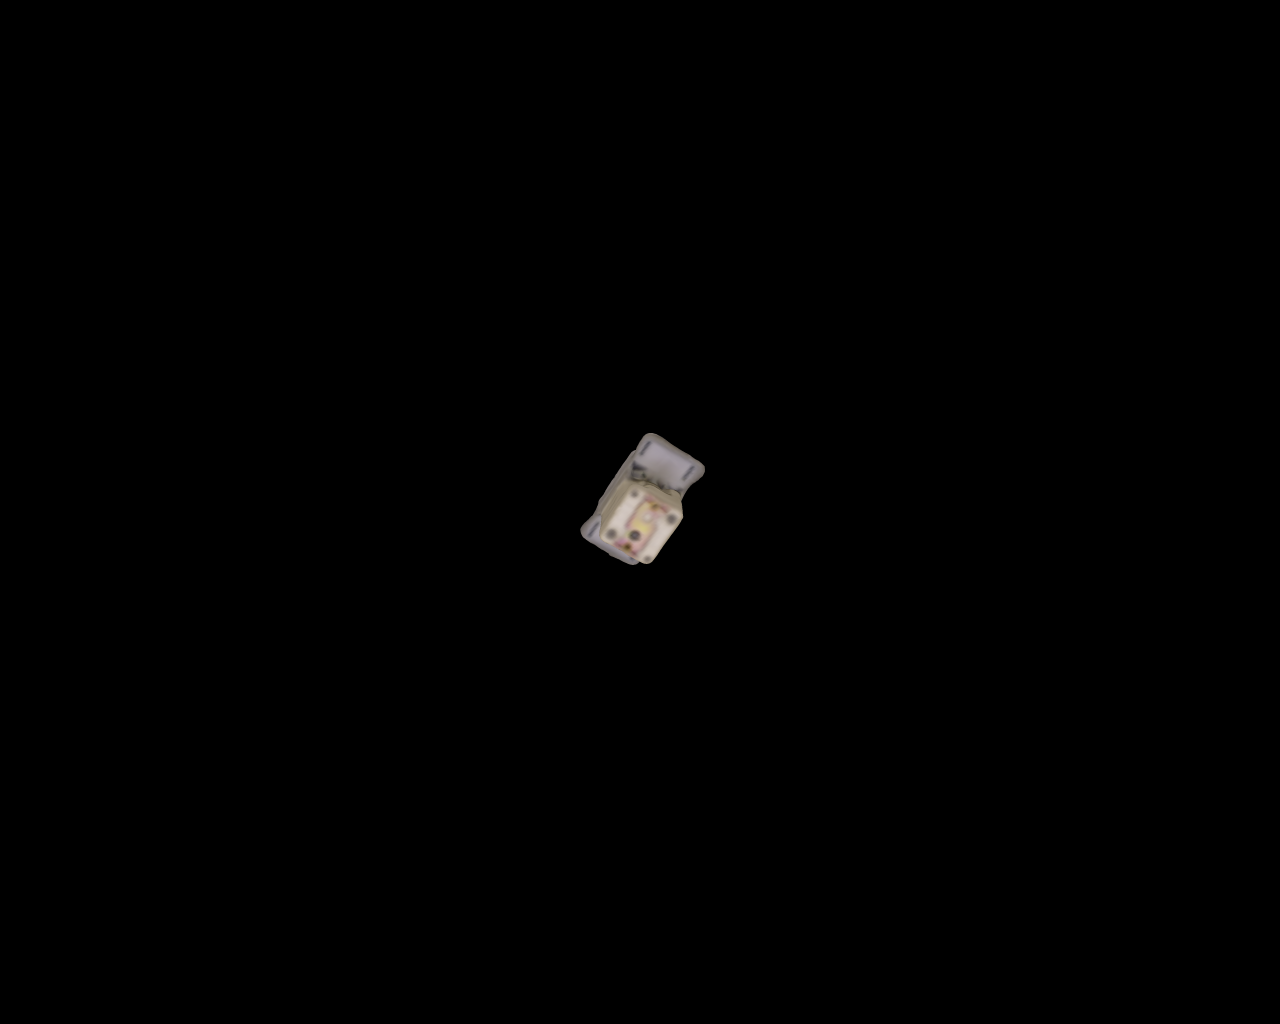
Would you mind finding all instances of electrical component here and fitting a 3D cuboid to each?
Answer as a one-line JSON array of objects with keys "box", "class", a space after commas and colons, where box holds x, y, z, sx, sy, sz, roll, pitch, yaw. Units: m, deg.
[{"box": [0.001, -0.003, 0.650, 0.042, 0.081, 0.064, 30, 20, -12], "class": "electrical component"}]
